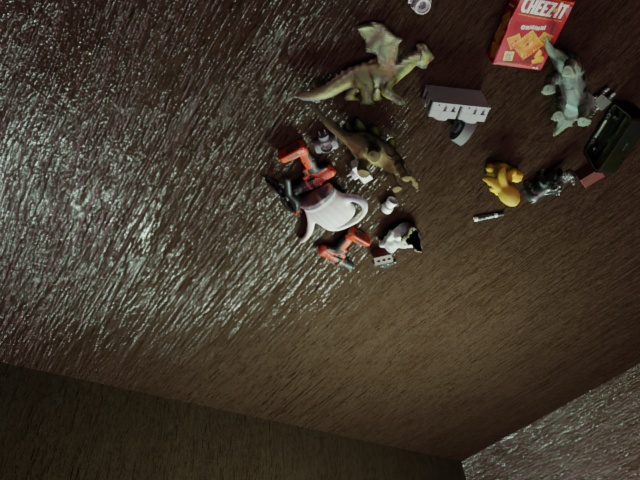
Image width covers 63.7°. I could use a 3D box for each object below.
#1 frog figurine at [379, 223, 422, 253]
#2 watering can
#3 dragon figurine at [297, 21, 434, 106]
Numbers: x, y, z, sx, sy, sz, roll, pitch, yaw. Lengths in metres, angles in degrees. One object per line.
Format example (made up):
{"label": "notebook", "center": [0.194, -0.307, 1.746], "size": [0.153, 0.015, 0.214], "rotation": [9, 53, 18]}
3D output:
{"label": "frog figurine", "center": [0.316, -0.007, 2.045], "size": [0.137, 0.123, 0.159], "rotation": [6, 176, -37]}
{"label": "watering can", "center": [0.006, -0.096, 1.908], "size": [0.344, 0.106, 0.221], "rotation": [-24, 132, 30]}
{"label": "dragon figurine", "center": [0.142, -0.521, 1.528], "size": [0.410, 0.124, 0.238], "rotation": [-1, 117, -8]}
